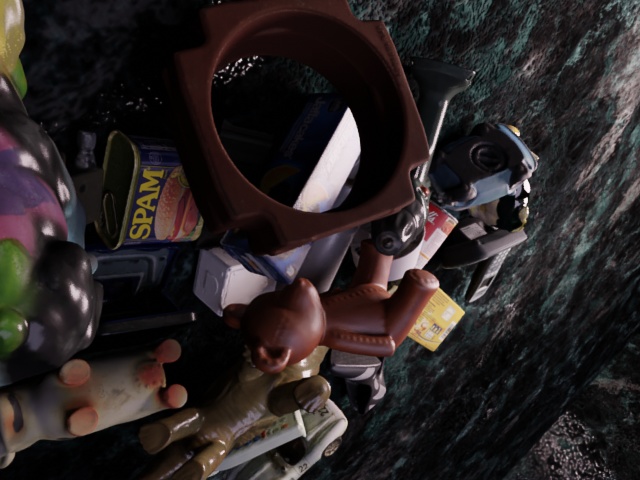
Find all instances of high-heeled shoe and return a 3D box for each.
[{"bbox_3d":[0.048,0.237,0.878,0.248,0.086,0.145,12,106,-58],"label":"high-heeled shoe"}]

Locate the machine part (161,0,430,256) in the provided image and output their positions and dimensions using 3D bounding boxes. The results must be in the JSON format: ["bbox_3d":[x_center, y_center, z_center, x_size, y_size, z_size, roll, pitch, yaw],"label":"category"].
[{"bbox_3d":[-0.021,-0.099,0.467,0.201,0.087,0.201,-20,89,-26],"label":"machine part"}]

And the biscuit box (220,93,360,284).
[{"bbox_3d":[-0.018,-0.059,0.553,0.202,0.059,0.062,-63,144,-19],"label":"biscuit box"}]

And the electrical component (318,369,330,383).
[{"bbox_3d":[-0.047,0.252,0.830,0.134,0.058,0.114,-23,136,-29],"label":"electrical component"}]

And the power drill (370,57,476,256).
[{"bbox_3d":[0.115,-0.098,0.621,0.232,0.086,0.207,-41,141,-73],"label":"power drill"}]

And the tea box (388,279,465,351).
[{"bbox_3d":[0.172,0.120,0.924,0.098,0.068,0.169,-51,140,0],"label":"tea box"}]

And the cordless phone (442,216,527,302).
[{"bbox_3d":[0.272,0.049,0.955,0.146,0.089,0.184,-19,137,-33],"label":"cordless phone"}]

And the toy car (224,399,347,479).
[{"bbox_3d":[-0.049,0.308,0.768,0.202,0.074,0.056,-38,142,-13],"label":"toy car"}]

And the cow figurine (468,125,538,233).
[{"bbox_3d":[0.297,-0.092,0.851,0.068,0.098,0.167,-22,134,-21],"label":"cow figurine"}]

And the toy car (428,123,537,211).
[{"bbox_3d":[0.221,-0.090,0.780,0.162,0.109,0.102,-27,156,-13],"label":"toy car"}]

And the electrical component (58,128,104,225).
[{"bbox_3d":[-0.222,-0.039,0.441,0.078,0.045,0.102,-46,155,-54],"label":"electrical component"}]

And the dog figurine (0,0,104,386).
[{"bbox_3d":[-0.205,-0.047,0.315,0.108,0.192,0.219,-12,117,-19],"label":"dog figurine"}]

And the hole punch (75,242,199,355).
[{"bbox_3d":[-0.194,0.058,0.520,0.142,0.092,0.116,-6,162,-46],"label":"hole punch"}]

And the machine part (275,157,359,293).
[{"bbox_3d":[-0.001,-0.002,0.653,0.079,0.079,0.243,5,116,-46],"label":"machine part"}]

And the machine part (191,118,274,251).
[{"bbox_3d":[-0.095,-0.052,0.554,0.084,0.039,0.138,3,116,-51],"label":"machine part"}]

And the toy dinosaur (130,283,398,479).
[{"bbox_3d":[-0.065,0.174,0.666,0.471,0.105,0.198,-30,173,-16],"label":"toy dinosaur"}]

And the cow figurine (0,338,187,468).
[{"bbox_3d":[-0.242,0.153,0.514,0.127,0.085,0.195,-26,167,41],"label":"cow figurine"}]

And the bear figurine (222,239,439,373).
[{"bbox_3d":[0.008,0.068,0.575,0.196,0.120,0.131,9,111,-34],"label":"bear figurine"}]
